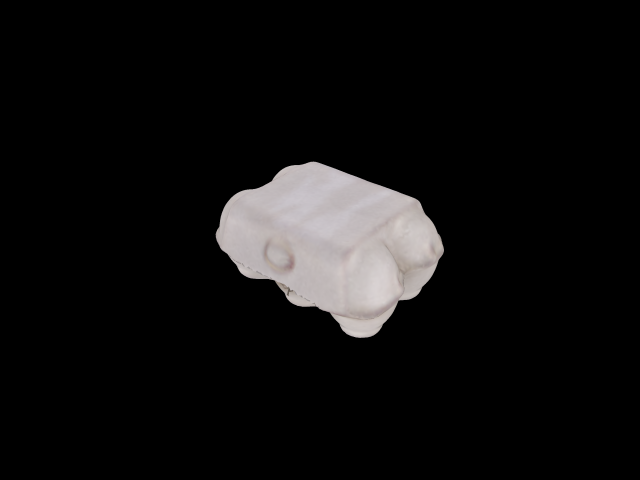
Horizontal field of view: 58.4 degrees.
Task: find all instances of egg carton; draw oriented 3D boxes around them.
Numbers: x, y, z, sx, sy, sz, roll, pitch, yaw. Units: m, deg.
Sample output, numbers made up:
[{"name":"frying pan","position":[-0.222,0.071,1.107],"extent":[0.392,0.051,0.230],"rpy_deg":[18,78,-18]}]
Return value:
[{"name":"egg carton","position":[0.004,0.001,0.400],"extent":[0.149,0.069,0.107],"rpy_deg":[24,41,31]}]
